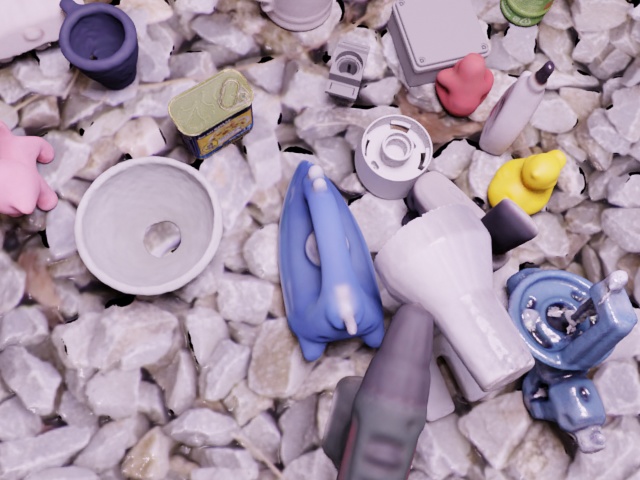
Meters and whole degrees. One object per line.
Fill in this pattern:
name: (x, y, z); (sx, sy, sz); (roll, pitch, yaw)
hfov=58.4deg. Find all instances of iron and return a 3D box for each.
iron: (0.006, 0.002, 0.663); (0.118, 0.141, 0.258); (-11, 77, -7)

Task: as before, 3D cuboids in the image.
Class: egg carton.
egg carton: (-0.385, -0.296, 0.746); (0.150, 0.069, 0.107); (-26, 79, -10)

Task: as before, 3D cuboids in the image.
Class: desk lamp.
desk lamp: (0.140, 0.085, 0.616); (0.118, 0.213, 0.203); (-23, 78, -10)

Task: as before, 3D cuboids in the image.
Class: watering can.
watering can: (-0.021, -0.371, 0.729); (0.101, 0.194, 0.173); (32, 76, 4)

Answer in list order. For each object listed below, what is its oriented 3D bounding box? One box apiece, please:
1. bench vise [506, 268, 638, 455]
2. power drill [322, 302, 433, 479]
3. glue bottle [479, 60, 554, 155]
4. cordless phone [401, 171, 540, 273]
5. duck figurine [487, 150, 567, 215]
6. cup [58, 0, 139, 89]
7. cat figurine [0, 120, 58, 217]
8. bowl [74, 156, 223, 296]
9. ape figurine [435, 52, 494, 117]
bench vise: (0.289, 0.115, 0.616); (0.121, 0.219, 0.207); (-26, 79, -10)
power drill: (0.054, 0.186, 0.586); (0.075, 0.208, 0.230); (14, 75, 0)
glue bottle: (0.248, -0.172, 0.710); (0.037, 0.173, 0.078); (20, 75, 1)
cordless phone: (0.177, -0.034, 0.663); (0.147, 0.185, 0.094); (43, 77, 7)
duck figurine: (0.270, -0.078, 0.733); (0.105, 0.086, 0.077); (-35, 81, -12)
cup: (-0.279, -0.244, 0.728); (0.092, 0.095, 0.117); (-43, 82, -13)
cat figurine: (-0.359, -0.078, 0.667); (0.067, 0.117, 0.128); (-13, 77, -7)
bowl: (-0.197, -0.011, 0.685); (0.167, 0.074, 0.167); (1, 76, -4)
ape figurine: (0.195, -0.213, 0.759); (0.078, 0.092, 0.076); (16, 75, 0)
